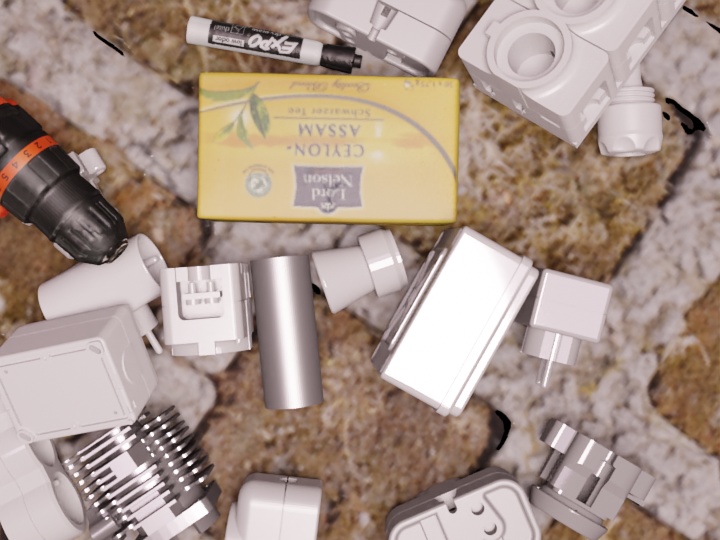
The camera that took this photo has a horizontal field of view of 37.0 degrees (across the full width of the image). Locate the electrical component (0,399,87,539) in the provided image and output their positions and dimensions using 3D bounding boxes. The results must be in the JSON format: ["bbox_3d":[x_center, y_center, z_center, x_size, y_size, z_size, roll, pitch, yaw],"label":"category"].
[{"bbox_3d":[-0.247,0.130,0.719,0.074,0.052,0.138,-27,90,-1],"label":"electrical component"}]

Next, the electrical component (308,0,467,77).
[{"bbox_3d":[0.020,-0.177,0.724,0.095,0.054,0.059,27,90,-1],"label":"electrical component"}]

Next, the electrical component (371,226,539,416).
[{"bbox_3d":[0.058,0.031,0.697,0.056,0.109,0.108,30,89,-3],"label":"electrical component"}]

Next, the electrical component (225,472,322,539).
[{"bbox_3d":[-0.060,0.187,0.722,0.059,0.054,0.095,7,90,-1],"label":"electrical component"}]

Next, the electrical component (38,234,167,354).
[{"bbox_3d":[-0.162,0.027,0.724,0.077,0.044,0.079,-26,104,8],"label":"electrical component"}]

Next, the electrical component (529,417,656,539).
[{"bbox_3d":[0.150,0.145,0.726,0.078,0.058,0.057,31,87,-1],"label":"electrical component"}]

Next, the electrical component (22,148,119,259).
[{"bbox_3d":[-0.193,-0.041,0.724,0.066,0.048,0.055,-33,83,-1],"label":"electrical component"}]

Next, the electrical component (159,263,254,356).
[{"bbox_3d":[-0.098,0.025,0.703,0.050,0.089,0.055,-5,90,-1],"label":"electrical component"}]

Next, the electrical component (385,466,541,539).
[{"bbox_3d":[0.067,0.173,0.722,0.095,0.059,0.053,-23,91,-1],"label":"electrical component"}]

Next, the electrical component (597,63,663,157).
[{"bbox_3d":[0.183,-0.109,0.733,0.043,0.043,0.062,-2,89,-1],"label":"electrical component"}]

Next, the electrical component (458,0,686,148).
[{"bbox_3d":[0.146,-0.172,0.707,0.089,0.062,0.150,36,89,25],"label":"electrical component"}]

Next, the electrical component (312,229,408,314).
[{"bbox_3d":[0.000,0.000,0.728,0.055,0.045,0.045,-19,90,-2],"label":"electrical component"}]

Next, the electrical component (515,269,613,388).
[{"bbox_3d":[0.130,0.041,0.720,0.047,0.066,0.076,14,90,-1],"label":"electrical component"}]

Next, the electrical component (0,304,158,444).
[{"bbox_3d":[-0.186,0.065,0.686,0.096,0.061,0.061,-12,111,13],"label":"electrical component"}]
